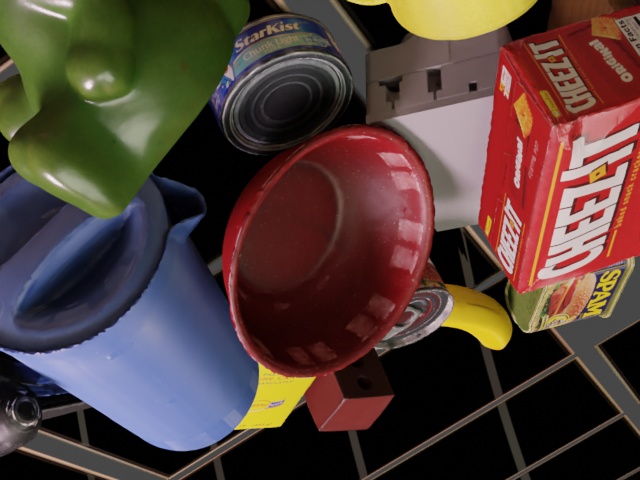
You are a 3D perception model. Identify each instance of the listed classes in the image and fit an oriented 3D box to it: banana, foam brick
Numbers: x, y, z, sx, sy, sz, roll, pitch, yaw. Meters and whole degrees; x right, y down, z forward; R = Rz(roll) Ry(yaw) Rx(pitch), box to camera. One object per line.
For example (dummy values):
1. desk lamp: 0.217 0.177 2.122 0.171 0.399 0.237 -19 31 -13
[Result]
1. banana: 0.120 0.068 0.947 0.197 0.037 0.070 12 149 -41
2. foam brick: 0.018 0.116 0.905 0.052 0.078 0.051 3 139 -35

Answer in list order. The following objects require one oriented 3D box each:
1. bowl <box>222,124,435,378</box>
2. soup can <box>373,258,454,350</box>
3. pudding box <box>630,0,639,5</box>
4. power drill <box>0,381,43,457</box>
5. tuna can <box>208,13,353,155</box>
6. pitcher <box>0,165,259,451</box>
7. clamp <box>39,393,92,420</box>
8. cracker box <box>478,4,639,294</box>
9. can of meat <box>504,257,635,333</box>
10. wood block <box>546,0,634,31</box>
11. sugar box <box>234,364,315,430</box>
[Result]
1. bowl: -0.004 0.001 0.657 0.161 0.055 0.162 -19 121 -35
2. soup can: 0.044 0.018 0.766 0.068 0.102 0.068 -17 145 -13
3. pudding box: 0.209 -0.189 0.606 0.113 0.090 0.039 -27 148 1
4. power drill: -0.278 0.094 0.626 0.187 0.057 0.185 32 141 -34
5. tuna can: -0.024 -0.091 0.636 0.086 0.034 0.086 -17 145 -13
6. pitcher: -0.131 0.056 0.690 0.145 0.149 0.242 -64 156 -20
7. clamp: -0.271 0.121 0.760 0.210 0.036 0.164 -29 141 6
8. cracker box: 0.209 -0.063 0.627 0.213 0.072 0.164 -17 145 -9
9. can of meat: 0.217 0.033 0.942 0.083 0.057 0.102 -12 144 -15
10. wood block: 0.207 -0.105 0.716 0.090 0.091 0.206 -18 146 -9
11. sugar box: -0.038 0.087 0.858 0.093 0.048 0.176 1 139 -35
